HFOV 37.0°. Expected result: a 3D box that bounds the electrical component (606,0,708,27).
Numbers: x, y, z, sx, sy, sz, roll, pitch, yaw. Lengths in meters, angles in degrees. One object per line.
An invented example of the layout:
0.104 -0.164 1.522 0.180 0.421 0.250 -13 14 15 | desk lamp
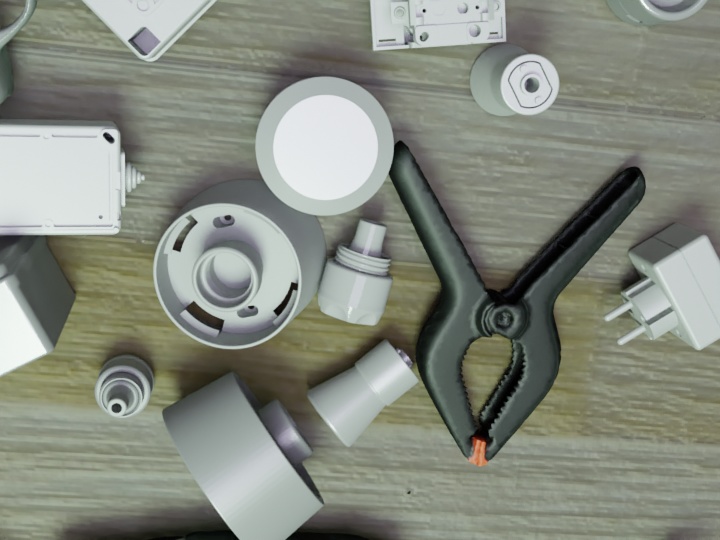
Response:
0.180 -0.175 0.645 0.055 0.047 0.055 -1 103 -6 | electrical component

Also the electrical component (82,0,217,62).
-0.120 -0.191 0.601 0.109 0.056 0.108 -44 104 4 | electrical component

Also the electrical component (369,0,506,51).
0.048 -0.151 0.626 0.081 0.064 0.042 -6 102 -5 | electrical component

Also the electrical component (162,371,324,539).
-0.064 0.111 0.651 0.060 0.108 0.108 -35 104 -5 | electrical component

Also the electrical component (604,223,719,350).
0.194 0.020 0.690 0.077 0.047 0.065 -31 104 1 | electrical component

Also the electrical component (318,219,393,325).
0.000 0.000 0.664 0.043 0.043 0.062 14 99 -10 | electrical component

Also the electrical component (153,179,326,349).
-0.074 -0.003 0.657 0.099 0.064 0.099 2 106 7 | electrical component

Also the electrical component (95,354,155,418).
-0.144 0.074 0.654 0.035 0.061 0.035 -1 102 -6 | electrical component

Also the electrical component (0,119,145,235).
-0.175 -0.055 0.626 0.096 0.061 0.061 -1 102 -15 | electrical component

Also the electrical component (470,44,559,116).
0.094 -0.111 0.640 0.044 0.065 0.044 -1 103 -6 | electrical component

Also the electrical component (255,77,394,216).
-0.022 -0.075 0.641 0.080 0.051 0.080 -1 103 -6 | electrical component

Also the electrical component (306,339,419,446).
0.004 0.075 0.683 0.065 0.044 0.044 -38 104 -2 | electrical component

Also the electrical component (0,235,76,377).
-0.227 0.030 0.611 0.109 0.108 0.056 -26 107 -1 | electrical component
